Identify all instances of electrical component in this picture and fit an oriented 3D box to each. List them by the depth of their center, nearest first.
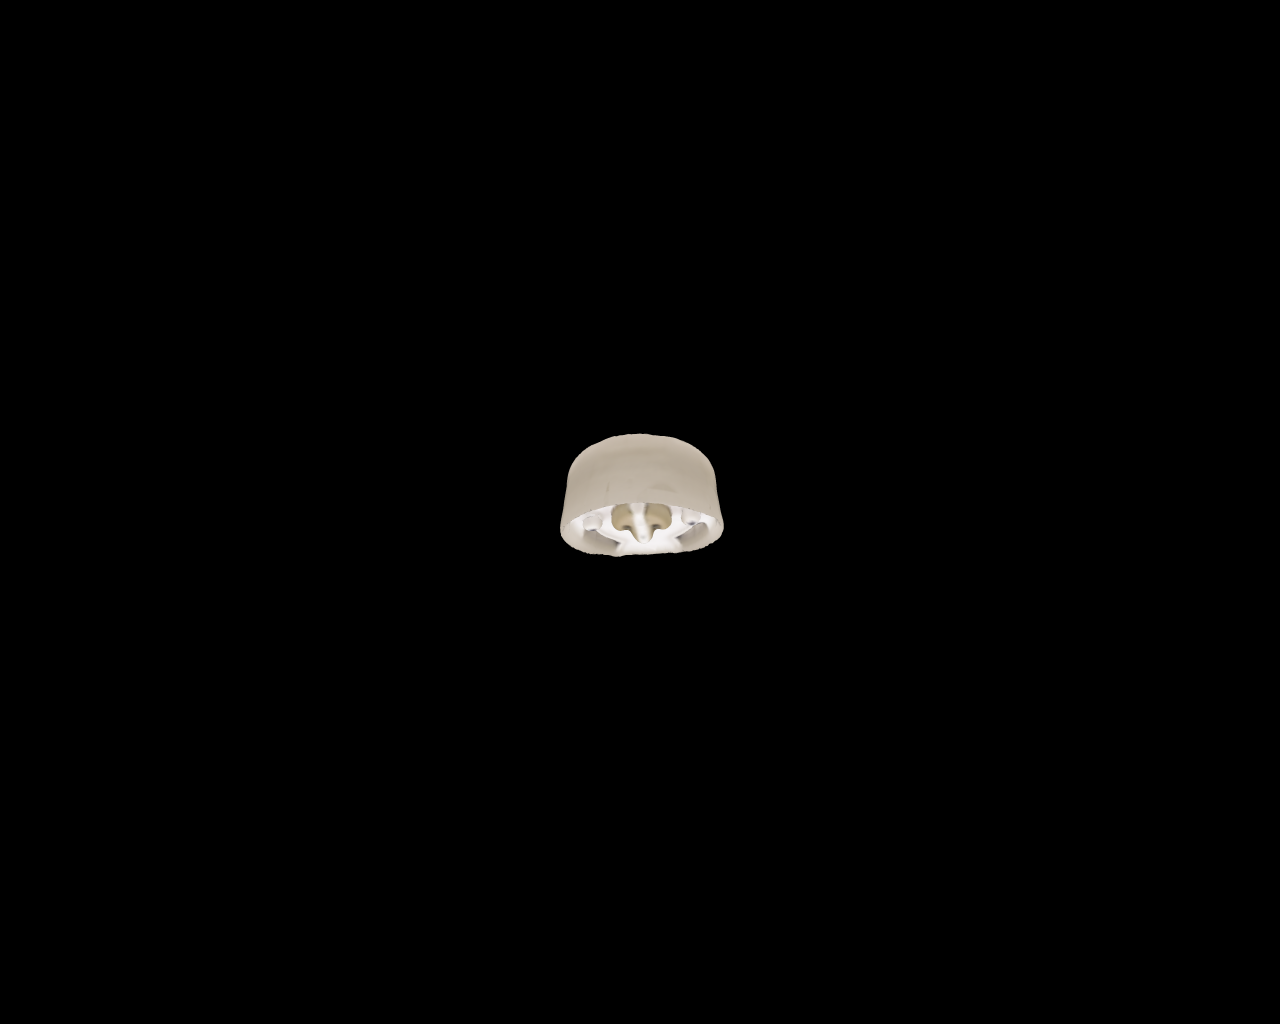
[{"bbox_3d":[0.001,-0.003,0.650,0.099,0.064,0.099,0,-33,0],"label":"electrical component"}]
